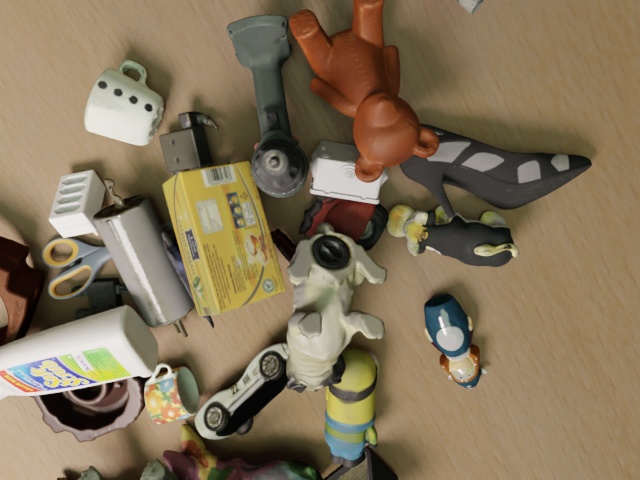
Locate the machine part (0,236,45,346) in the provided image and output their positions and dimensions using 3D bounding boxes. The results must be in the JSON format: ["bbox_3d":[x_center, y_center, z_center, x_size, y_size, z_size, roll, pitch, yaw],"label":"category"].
[{"bbox_3d":[-0.502,0.079,0.734,0.201,0.087,0.201,22,109,-17],"label":"machine part"}]

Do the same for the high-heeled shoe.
[{"bbox_3d":[0.228,-0.115,0.720,0.249,0.086,0.145,-16,71,-13],"label":"high-heeled shoe"}]

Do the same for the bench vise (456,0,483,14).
[{"bbox_3d":[0.115,-0.366,0.615,0.223,0.129,0.240,-44,81,17],"label":"bench vise"}]

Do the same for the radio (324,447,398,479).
[{"bbox_3d":[0.015,0.431,0.798,0.229,0.131,0.073,-43,100,10],"label":"radio"}]

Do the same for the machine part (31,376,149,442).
[{"bbox_3d":[-0.340,0.207,0.796,0.179,0.056,0.179,1,102,2],"label":"machine part"}]

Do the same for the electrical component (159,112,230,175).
[{"bbox_3d":[-0.170,-0.121,0.727,0.078,0.045,0.102,-11,101,33],"label":"electrical component"}]

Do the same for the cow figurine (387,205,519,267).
[{"bbox_3d":[0.172,-0.003,0.716,0.167,0.098,0.068,8,109,-1],"label":"cow figurine"}]

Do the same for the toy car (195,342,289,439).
[{"bbox_3d":[-0.096,0.218,0.783,0.201,0.056,0.073,-44,142,9],"label":"toy car"}]

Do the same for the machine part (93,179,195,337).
[{"bbox_3d":[-0.236,0.029,0.729,0.079,0.079,0.243,-18,112,5],"label":"machine part"}]

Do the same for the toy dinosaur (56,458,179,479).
[{"bbox_3d":[-0.239,0.407,0.748,0.405,0.131,0.191,-5,130,19],"label":"toy dinosaur"}]

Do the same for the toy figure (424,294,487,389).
[{"bbox_3d":[0.194,0.154,0.773,0.064,0.058,0.154,-11,108,43],"label":"toy figure"}]

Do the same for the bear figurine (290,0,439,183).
[{"bbox_3d":[0.054,-0.178,0.632,0.120,0.131,0.196,-21,61,3],"label":"bear figurine"}]

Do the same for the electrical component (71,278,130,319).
[{"bbox_3d":[-0.314,0.088,0.785,0.094,0.021,0.063,-5,102,2],"label":"electrical component"}]

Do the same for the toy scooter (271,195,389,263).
[{"bbox_3d":[-0.002,-0.002,0.733,0.135,0.075,0.183,31,106,-6],"label":"toy scooter"}]

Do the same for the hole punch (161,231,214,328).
[{"bbox_3d":[-0.143,0.033,0.726,0.092,0.116,0.142,-23,102,-2],"label":"hole punch"}]

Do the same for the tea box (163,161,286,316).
[{"bbox_3d":[-0.116,-0.002,0.652,0.098,0.068,0.169,-14,91,-34],"label":"tea box"}]

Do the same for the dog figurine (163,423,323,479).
[{"bbox_3d":[-0.125,0.353,0.797,0.219,0.108,0.191,44,106,-5],"label":"dog figurine"}]

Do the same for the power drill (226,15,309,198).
[{"bbox_3d":[-0.054,-0.151,0.634,0.086,0.232,0.207,-15,85,0],"label":"power drill"}]

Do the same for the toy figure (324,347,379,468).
[{"bbox_3d":[0.046,0.242,0.777,0.082,0.089,0.180,4,100,-5],"label":"toy figure"}]

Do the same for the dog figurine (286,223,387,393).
[{"bbox_3d":[-0.004,0.092,0.693,0.121,0.172,0.190,14,147,-10],"label":"dog figurine"}]
